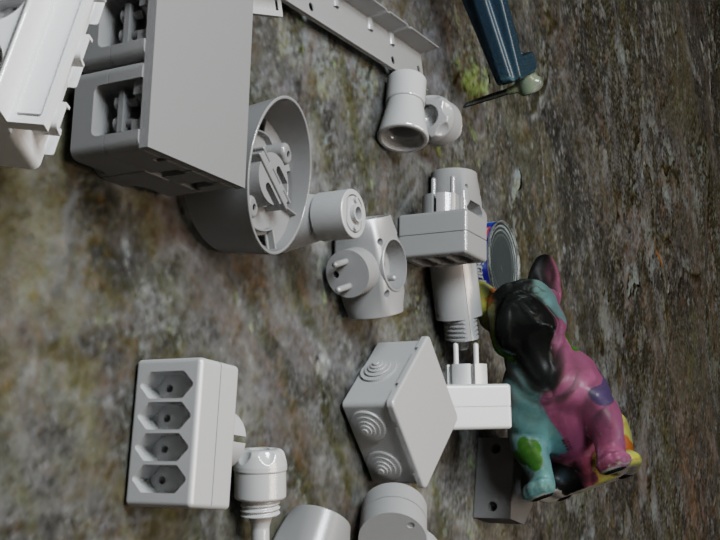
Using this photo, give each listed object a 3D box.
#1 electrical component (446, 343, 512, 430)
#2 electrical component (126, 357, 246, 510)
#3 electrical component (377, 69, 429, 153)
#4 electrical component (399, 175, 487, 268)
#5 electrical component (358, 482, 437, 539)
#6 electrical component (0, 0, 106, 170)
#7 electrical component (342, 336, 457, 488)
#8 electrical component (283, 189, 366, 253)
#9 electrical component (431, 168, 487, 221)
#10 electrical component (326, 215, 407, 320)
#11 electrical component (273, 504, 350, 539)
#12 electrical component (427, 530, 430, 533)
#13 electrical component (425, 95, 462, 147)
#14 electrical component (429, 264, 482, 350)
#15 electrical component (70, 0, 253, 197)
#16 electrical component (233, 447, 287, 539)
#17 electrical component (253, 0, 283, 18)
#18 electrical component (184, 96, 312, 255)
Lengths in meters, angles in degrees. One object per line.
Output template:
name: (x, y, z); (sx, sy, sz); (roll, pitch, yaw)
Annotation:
electrical component: (0.095, 0.103, 0.953); (0.047, 0.066, 0.076); (145, -55, -76)
electrical component: (-0.093, 0.099, 0.636); (0.076, 0.047, 0.083); (25, 64, -59)
electrical component: (0.039, -0.140, 0.927); (0.044, 0.044, 0.065); (44, 44, -51)
electrical component: (0.073, -0.046, 0.948); (0.047, 0.066, 0.076); (21, 68, -59)
electrical component: (0.037, 0.240, 0.830); (0.073, 0.052, 0.138); (-81, 155, -63)
electrical component: (-0.165, -0.114, 0.516); (0.063, 0.079, 0.121); (79, 19, -63)
electrical component: (0.033, 0.114, 0.866); (0.099, 0.048, 0.099); (-56, 133, -49)
electrical component: (-0.029, -0.037, 0.756); (0.044, 0.065, 0.044); (15, 72, -60)
electrical component: (0.095, -0.049, 1.014); (0.079, 0.043, 0.077); (20, 69, -60)
electrical component: (0.000, 0.000, 0.827); (0.079, 0.044, 0.077); (-18, 101, -62)
electrical component: (-0.030, 0.215, 0.741); (0.079, 0.043, 0.077); (58, 39, -41)
electrical component: (0.052, 0.242, 0.895); (0.046, 0.040, 0.040); (60, 37, -29)
electrical component: (0.074, -0.134, 0.988); (0.062, 0.043, 0.043); (13, 74, -62)
electrical component: (0.090, 0.034, 0.991); (0.043, 0.043, 0.081); (-18, 102, -61)
electrical component: (-0.113, -0.126, 0.618); (0.089, 0.062, 0.150); (21, 68, -59)
electrical component: (-0.065, 0.146, 0.696); (0.035, 0.035, 0.061); (5, 84, -61)
electrical component: (-0.079, -0.202, 0.692); (0.042, 0.064, 0.081); (-17, 102, -63)
electrical component: (-0.067, -0.058, 0.692); (0.099, 0.064, 0.099); (15, 73, -61)
